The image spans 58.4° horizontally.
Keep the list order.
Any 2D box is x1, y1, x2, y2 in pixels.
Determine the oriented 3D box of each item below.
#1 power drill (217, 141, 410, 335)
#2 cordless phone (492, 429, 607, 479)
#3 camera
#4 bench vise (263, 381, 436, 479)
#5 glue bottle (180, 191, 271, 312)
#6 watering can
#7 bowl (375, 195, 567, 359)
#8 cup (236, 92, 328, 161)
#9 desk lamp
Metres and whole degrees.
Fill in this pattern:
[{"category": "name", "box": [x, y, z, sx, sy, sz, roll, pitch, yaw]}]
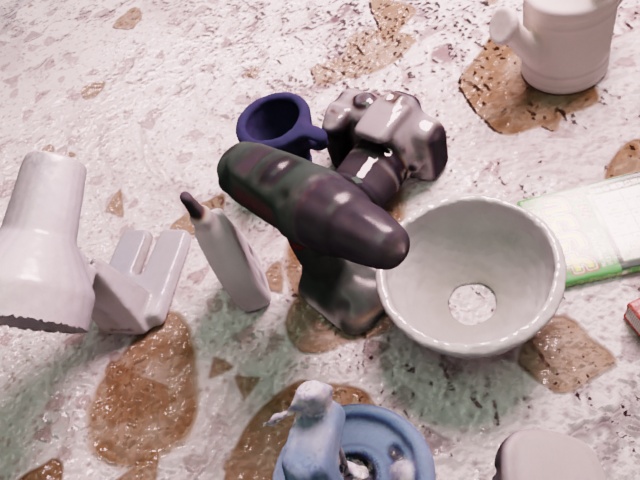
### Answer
[{"category": "power drill", "box": [0.005, 0.002, 0.529, 0.228, 0.209, 0.076, 34, 73, 33]}, {"category": "cordless phone", "box": [0.160, 0.188, 0.368, 0.094, 0.185, 0.147, -11, 55, 11]}, {"category": "camera", "box": [0.053, -0.099, 0.648, 0.142, 0.101, 0.137, 26, 68, 30]}, {"category": "bench vise", "box": [0.024, 0.194, 0.386, 0.121, 0.220, 0.207, -16, 54, 8]}, {"category": "glue bottle", "box": [-0.099, 0.005, 0.583, 0.037, 0.173, 0.078, -22, 53, 3]}, {"category": "watering can", "box": [0.270, -0.260, 0.628, 0.100, 0.194, 0.173, 31, 71, 32]}, {"category": "bowl", "box": [0.140, 0.043, 0.541, 0.167, 0.075, 0.167, -8, 55, 13]}, {"category": "cup", "box": [-0.033, -0.112, 0.688, 0.117, 0.095, 0.092, 19, 65, 28]}, {"category": "desk lamp", "box": [-0.250, 0.025, 0.593, 0.117, 0.214, 0.203, 0, 57, 18]}]
